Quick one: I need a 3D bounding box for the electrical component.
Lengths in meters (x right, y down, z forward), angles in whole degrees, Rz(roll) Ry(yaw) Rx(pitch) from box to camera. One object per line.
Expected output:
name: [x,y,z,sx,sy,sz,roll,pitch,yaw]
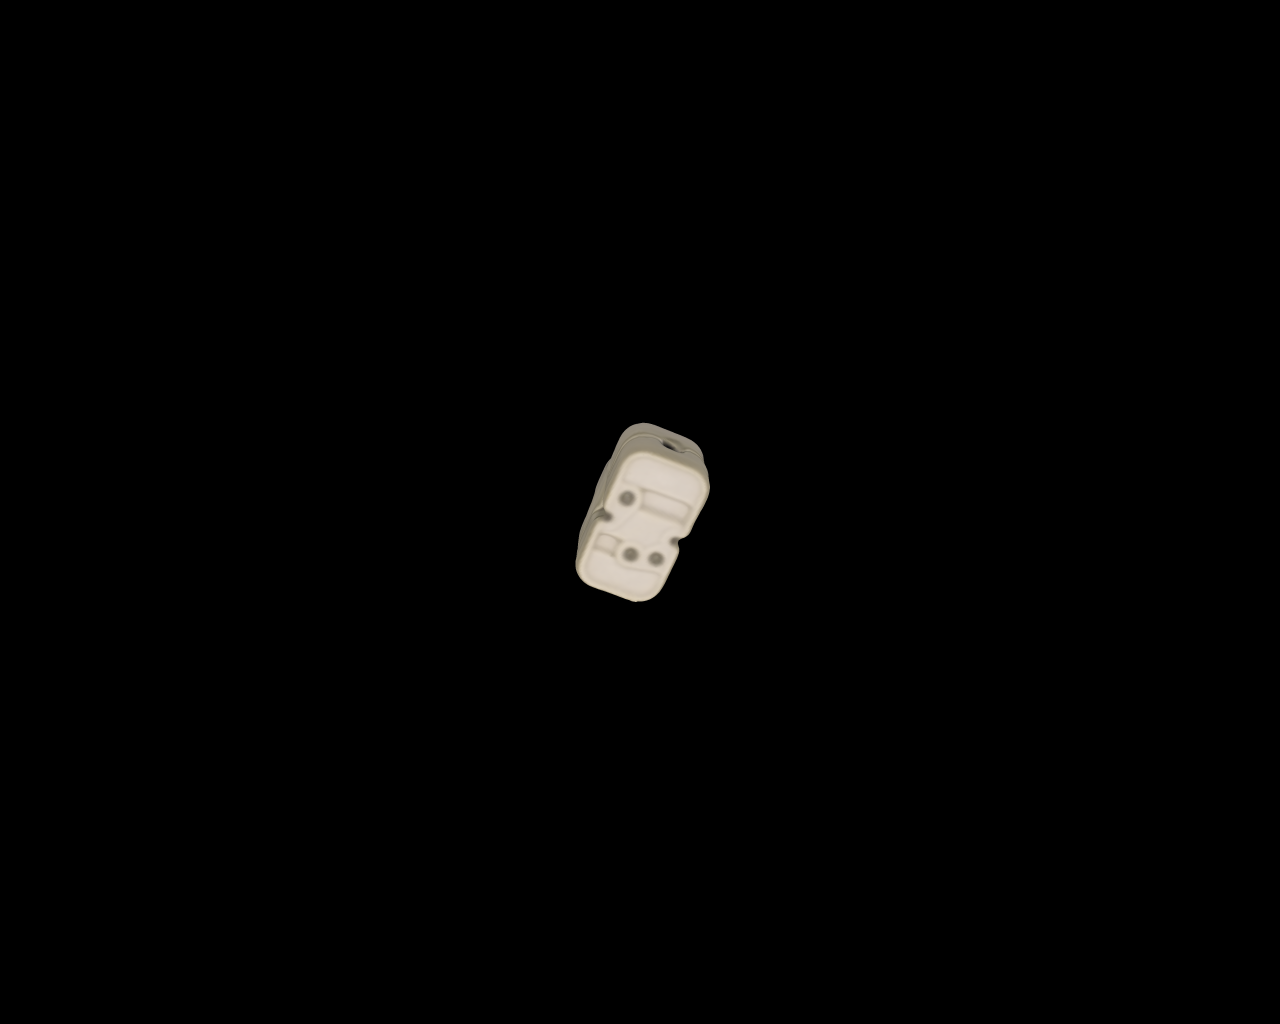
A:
electrical component: [0.001,-0.003,0.650,0.054,0.095,0.059,20,24,-9]
